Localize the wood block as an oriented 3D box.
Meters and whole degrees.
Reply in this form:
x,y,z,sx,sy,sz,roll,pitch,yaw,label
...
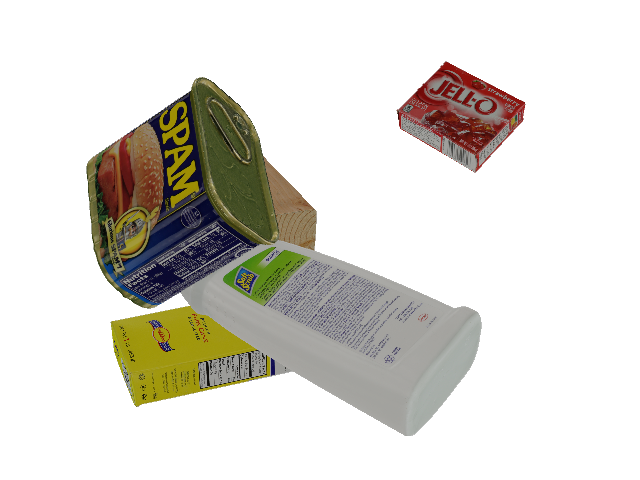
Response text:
x,y,z,sx,sy,sz,roll,pitch,yaw,label
-0.086,-0.034,1.362,0.090,0.090,0.206,-7,28,-22,wood block

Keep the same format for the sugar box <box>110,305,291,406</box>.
x,y,z,sx,sy,sz,roll,pitch,yaw,label
-0.103,0.098,1.014,0.176,0.048,0.093,-13,33,-16,sugar box

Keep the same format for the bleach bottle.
x,y,z,sx,sy,sz,roll,pitch,yaw,label
-0.013,0.045,0.795,0.251,0.068,0.102,27,49,25,bleach bottle

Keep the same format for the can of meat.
x,y,z,sx,sy,sz,roll,pitch,yaw,label
-0.077,-0.024,0.578,0.084,0.102,0.057,-30,-41,21,can of meat

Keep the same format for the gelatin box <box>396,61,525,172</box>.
x,y,z,sx,sy,sz,roll,pitch,yaw,label
0.125,-0.112,0.951,0.089,0.073,0.030,34,-23,25,gelatin box
